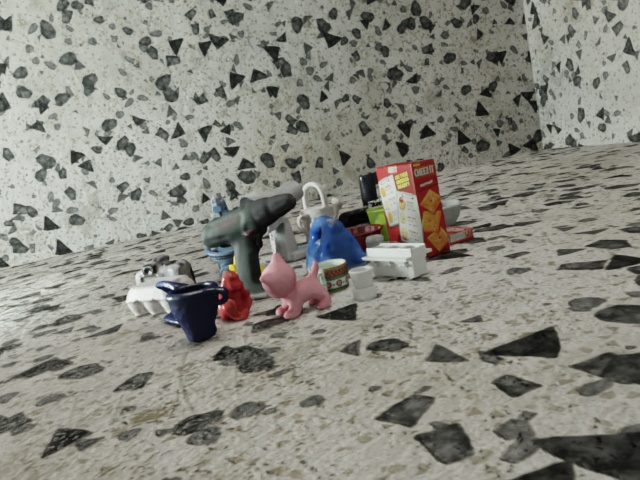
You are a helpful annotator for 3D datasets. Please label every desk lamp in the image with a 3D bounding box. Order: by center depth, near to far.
[{"bbox_3d":[-0.103,-0.048,1.580,0.204,0.213,0.117,-18,11,-35],"label":"desk lamp"}]

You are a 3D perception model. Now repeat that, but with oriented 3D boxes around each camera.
[{"bbox_3d":[-0.381,0.084,1.470,0.143,0.101,0.137,-9,9,18],"label":"camera"}]

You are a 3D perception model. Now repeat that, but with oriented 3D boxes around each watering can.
[{"bbox_3d":[-0.003,-0.081,1.721,0.100,0.194,0.173,-7,10,26],"label":"watering can"}]

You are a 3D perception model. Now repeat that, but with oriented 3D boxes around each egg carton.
[{"bbox_3d":[-0.351,0.124,1.280,0.150,0.069,0.107,-7,10,26],"label":"egg carton"}]

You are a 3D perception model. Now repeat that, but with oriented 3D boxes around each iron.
[{"bbox_3d":[0.012,0.005,1.329,0.119,0.141,0.257,-14,9,-17],"label":"iron"}]

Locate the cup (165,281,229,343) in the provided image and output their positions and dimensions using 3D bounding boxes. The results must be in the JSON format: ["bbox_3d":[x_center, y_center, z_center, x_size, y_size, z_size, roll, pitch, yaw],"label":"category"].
[{"bbox_3d":[-0.200,0.125,0.990,0.117,0.095,0.092,-7,10,25],"label":"cup"}]

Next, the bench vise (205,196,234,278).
[{"bbox_3d":[-0.249,-0.009,1.500,0.121,0.220,0.207,-14,9,-13],"label":"bench vise"}]

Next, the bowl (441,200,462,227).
[{"bbox_3d":[0.306,-0.057,1.556,0.167,0.075,0.167,-11,9,2],"label":"bowl"}]

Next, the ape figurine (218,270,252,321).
[{"bbox_3d":[-0.166,0.104,1.095,0.075,0.092,0.078,-4,12,42],"label":"ape figurine"}]

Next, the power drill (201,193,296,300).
[{"bbox_3d":[-0.138,0.017,1.224,0.229,0.208,0.076,-8,10,19],"label":"power drill"}]

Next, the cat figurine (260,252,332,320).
[{"bbox_3d":[-0.051,0.077,1.031,0.128,0.118,0.067,-16,10,-26],"label":"cat figurine"}]

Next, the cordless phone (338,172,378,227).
[{"bbox_3d":[0.122,-0.112,1.785,0.148,0.185,0.094,-13,9,-12],"label":"cordless phone"}]

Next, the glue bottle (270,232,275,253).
[{"bbox_3d":[-0.129,-0.036,1.666,0.037,0.173,0.078,-15,10,-22],"label":"glue bottle"}]

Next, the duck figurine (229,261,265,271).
[{"bbox_3d":[-0.173,0.069,1.345,0.077,0.086,0.105,-4,11,39],"label":"duck figurine"}]

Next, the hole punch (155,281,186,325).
[{"bbox_3d":[-0.268,0.115,1.160,0.101,0.091,0.108,-19,11,-38],"label":"hole punch"}]
